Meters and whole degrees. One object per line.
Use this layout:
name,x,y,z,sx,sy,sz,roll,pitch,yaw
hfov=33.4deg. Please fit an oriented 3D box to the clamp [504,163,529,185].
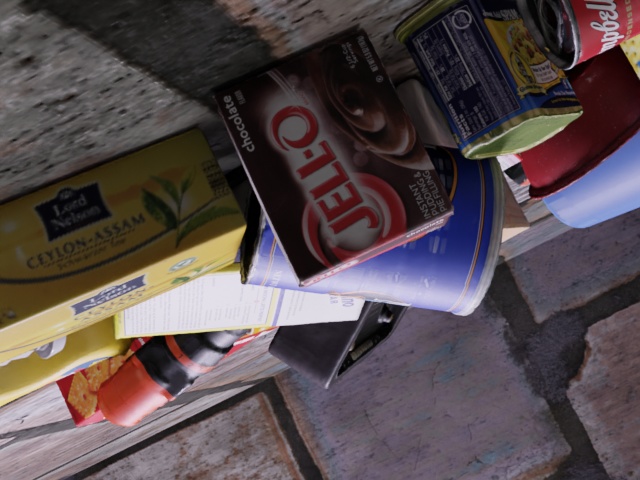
clamp,0.228,-0.103,1.070,0.164,0.036,0.210,-20,165,-24

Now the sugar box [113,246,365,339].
sugar box,-0.054,0.024,0.731,0.176,0.048,0.093,-5,151,-13

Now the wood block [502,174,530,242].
wood block,0.126,-0.029,1.045,0.091,0.090,0.205,-30,170,22

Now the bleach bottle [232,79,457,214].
bleach bottle,-0.021,-0.025,0.767,0.251,0.068,0.102,-25,165,17

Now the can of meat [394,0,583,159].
can of meat,0.102,-0.096,0.619,0.058,0.084,0.101,-32,169,34

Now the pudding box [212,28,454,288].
pudding box,0.006,-0.043,0.570,0.090,0.113,0.039,-25,171,-6

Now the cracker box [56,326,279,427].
cracker box,-0.159,0.116,1.147,0.214,0.072,0.163,-34,168,39

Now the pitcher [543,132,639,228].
pitcher,0.359,-0.099,1.145,0.144,0.149,0.243,-31,-179,-44

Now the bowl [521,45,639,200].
bowl,0.209,-0.107,0.845,0.162,0.055,0.162,-45,-173,6

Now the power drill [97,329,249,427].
power drill,-0.093,0.066,0.916,0.185,0.057,0.187,-38,-176,25

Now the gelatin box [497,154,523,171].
gelatin box,0.106,-0.084,0.731,0.030,0.073,0.089,-28,171,16

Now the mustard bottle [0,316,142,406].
mustard bottle,-0.217,0.088,0.868,0.191,0.058,0.096,-23,-177,-21

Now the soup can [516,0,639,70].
soup can,0.163,-0.144,0.573,0.102,0.068,0.068,-26,171,-4

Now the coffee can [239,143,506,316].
coffee can,0.028,-0.014,0.647,0.140,0.103,0.103,8,163,-9
